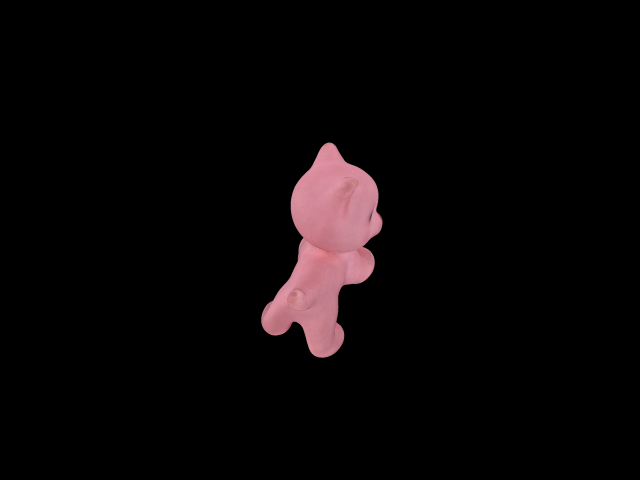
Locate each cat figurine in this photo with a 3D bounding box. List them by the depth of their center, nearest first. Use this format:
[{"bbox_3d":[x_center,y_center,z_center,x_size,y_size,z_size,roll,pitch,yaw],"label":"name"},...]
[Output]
[{"bbox_3d":[0.004,0.001,0.400,0.067,0.118,0.128,18,62,10],"label":"cat figurine"}]
